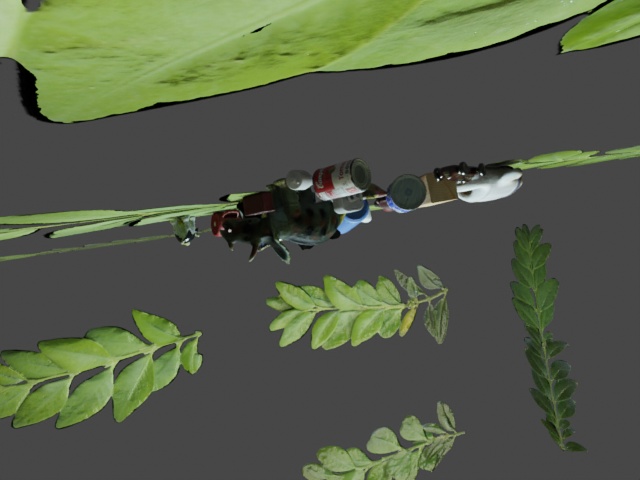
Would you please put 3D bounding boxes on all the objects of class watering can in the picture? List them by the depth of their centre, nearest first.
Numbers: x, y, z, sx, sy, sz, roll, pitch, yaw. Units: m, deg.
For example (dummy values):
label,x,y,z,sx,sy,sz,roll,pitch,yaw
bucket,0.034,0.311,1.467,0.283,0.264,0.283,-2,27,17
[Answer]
label,x,y,z,sx,sy,sz,roll,pitch,yaw
watering can,0.534,-0.177,1.582,0.225,0.104,0.346,-10,180,-29

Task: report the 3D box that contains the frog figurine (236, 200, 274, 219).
label,x,y,z,sx,sy,sz,roll,pitch,yaw
frog figurine,-0.146,-0.067,1.492,0.136,0.124,0.158,-30,159,19

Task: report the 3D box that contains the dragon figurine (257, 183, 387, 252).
label,x,y,z,sx,sy,sz,roll,pitch,yaw
dragon figurine,0.005,-0.078,1.557,0.407,0.121,0.246,-19,-167,23
